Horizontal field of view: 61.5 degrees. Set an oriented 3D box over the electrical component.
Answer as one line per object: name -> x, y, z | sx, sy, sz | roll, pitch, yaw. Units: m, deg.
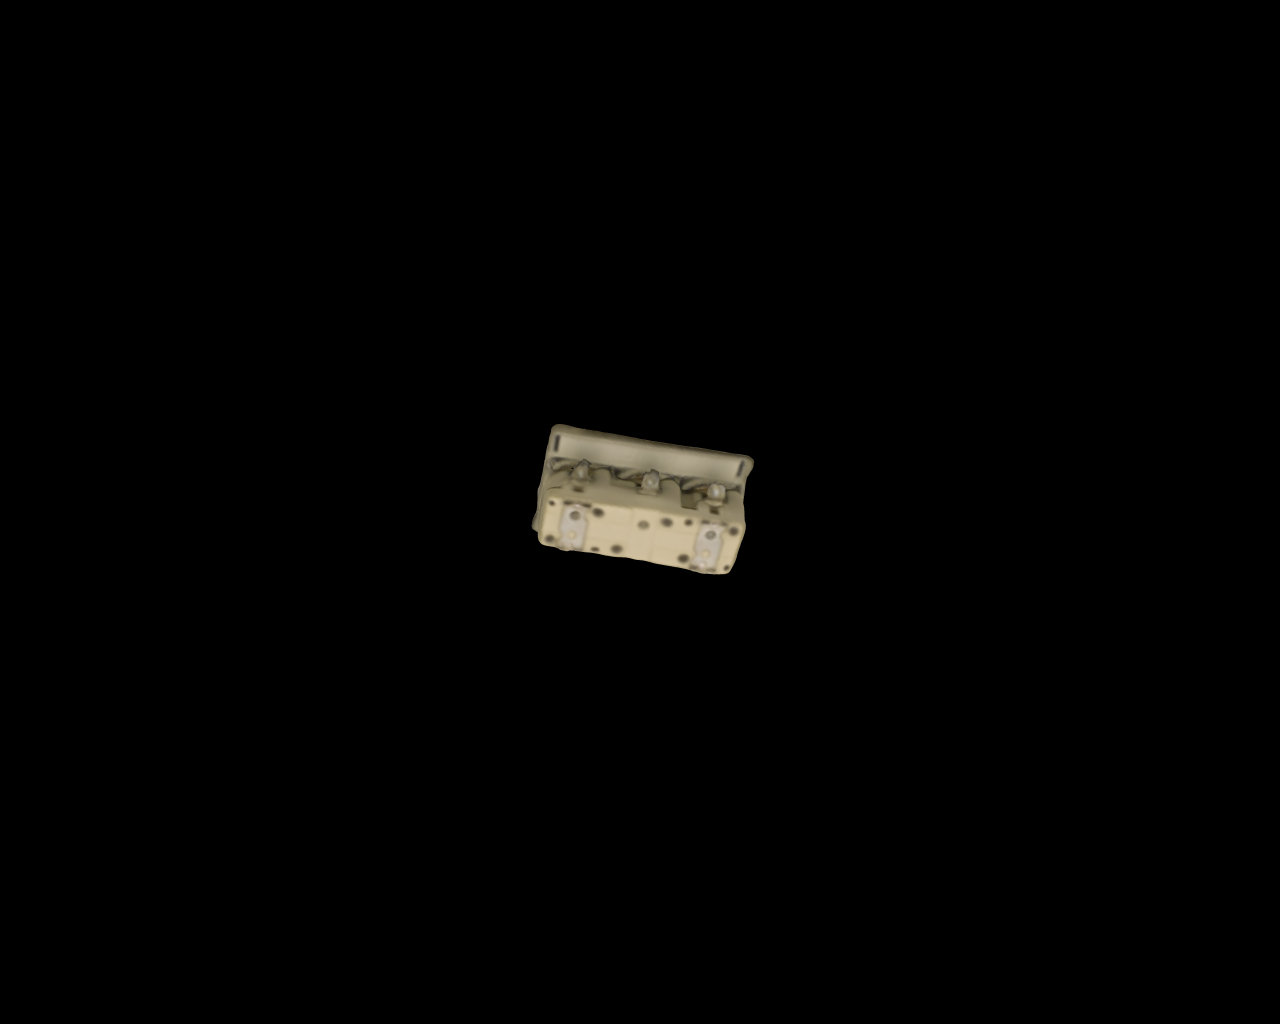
electrical component -> 0.001, -0.003, 0.650 | 0.121, 0.078, 0.063 | 10, 37, -8
